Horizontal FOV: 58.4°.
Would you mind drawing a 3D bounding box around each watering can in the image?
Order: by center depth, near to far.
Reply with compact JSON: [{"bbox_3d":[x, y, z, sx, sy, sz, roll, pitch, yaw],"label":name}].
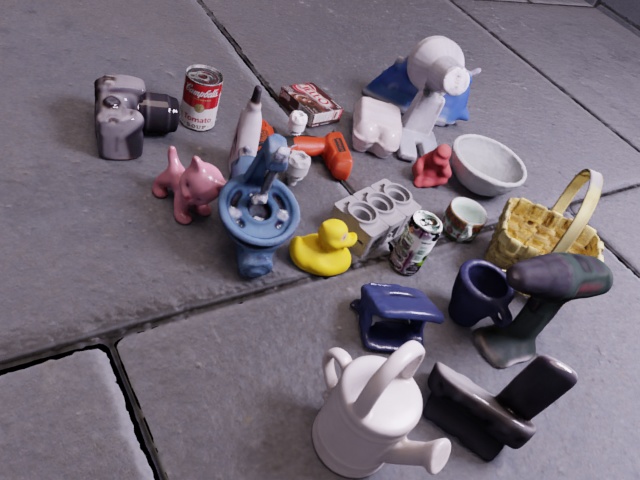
[{"bbox_3d":[0.071,0.187,0.649,0.172,0.194,0.101,29,42,7],"label":"watering can"}]

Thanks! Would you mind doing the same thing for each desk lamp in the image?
[{"bbox_3d":[0.239,-0.300,1.211,0.118,0.213,0.203,10,43,-13],"label":"desk lamp"}]

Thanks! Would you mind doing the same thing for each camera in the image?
[{"bbox_3d":[-0.308,-0.215,0.967,0.137,0.101,0.143,-1,47,-24],"label":"camera"}]

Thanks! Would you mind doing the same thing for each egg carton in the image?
[{"bbox_3d":[0.118,-0.238,1.202,0.107,0.069,0.150,14,42,-10],"label":"egg carton"}]

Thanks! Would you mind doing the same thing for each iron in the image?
[{"bbox_3d":[0.241,-0.368,1.337,0.259,0.141,0.118,12,43,-12],"label":"iron"}]

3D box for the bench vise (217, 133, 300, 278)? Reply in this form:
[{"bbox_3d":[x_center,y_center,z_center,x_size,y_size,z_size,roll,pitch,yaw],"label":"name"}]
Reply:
[{"bbox_3d":[-0.100,-0.083,0.832,0.122,0.219,0.207,-13,52,-33],"label":"bench vise"}]

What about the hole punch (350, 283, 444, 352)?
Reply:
[{"bbox_3d":[0.111,0.100,0.833,0.109,0.091,0.101,7,44,-17],"label":"hole punch"}]

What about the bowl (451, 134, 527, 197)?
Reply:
[{"bbox_3d":[0.340,-0.144,1.200,0.168,0.074,0.167,13,43,-12],"label":"bowl"}]

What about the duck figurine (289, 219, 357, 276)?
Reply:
[{"bbox_3d":[0.008,0.003,0.892,0.105,0.086,0.077,8,44,-16],"label":"duck figurine"}]

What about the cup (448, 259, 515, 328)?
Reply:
[{"bbox_3d":[0.247,0.102,0.889,0.092,0.095,0.117,-3,48,-26],"label":"cup"}]

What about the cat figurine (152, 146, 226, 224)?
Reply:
[{"bbox_3d":[-0.196,-0.092,0.876,0.067,0.117,0.127,-27,61,-41],"label":"cat figurine"}]

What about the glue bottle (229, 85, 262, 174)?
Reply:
[{"bbox_3d":[-0.121,-0.185,0.963,0.037,0.173,0.078,4,45,-20],"label":"glue bottle"}]

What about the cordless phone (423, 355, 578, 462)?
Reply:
[{"bbox_3d":[0.225,0.182,0.728,0.147,0.185,0.094,30,42,8],"label":"cordless phone"}]

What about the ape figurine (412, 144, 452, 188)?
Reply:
[{"bbox_3d":[0.231,-0.152,1.146,0.077,0.092,0.076,27,42,5],"label":"ape figurine"}]

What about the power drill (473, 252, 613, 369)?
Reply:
[{"bbox_3d":[0.316,0.097,0.839,0.230,0.208,0.075,-9,50,-31],"label":"power drill"}]
